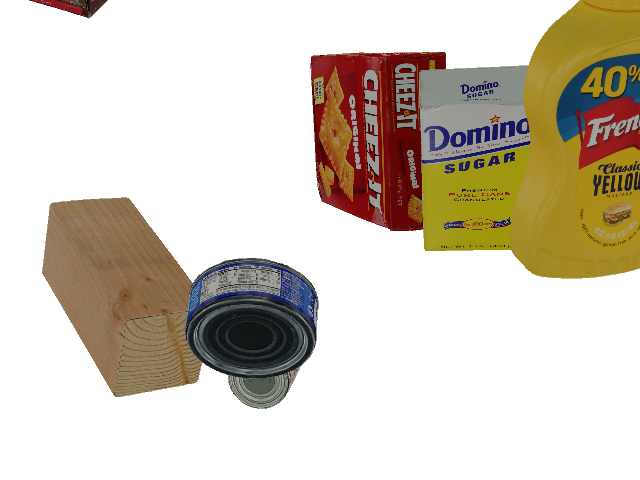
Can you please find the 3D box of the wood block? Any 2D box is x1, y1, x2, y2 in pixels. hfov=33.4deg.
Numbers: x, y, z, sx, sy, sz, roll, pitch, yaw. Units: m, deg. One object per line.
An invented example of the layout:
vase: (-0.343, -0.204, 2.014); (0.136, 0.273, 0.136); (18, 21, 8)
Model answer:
wood block: (-0.196, 0.049, 1.055); (0.090, 0.091, 0.206); (-6, 35, -33)

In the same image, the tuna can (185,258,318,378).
tuna can: (-0.044, 0.052, 0.690); (0.086, 0.033, 0.086); (1, -43, 1)

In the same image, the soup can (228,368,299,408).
soup can: (-0.058, 0.134, 1.171); (0.068, 0.068, 0.102); (0, 16, 10)

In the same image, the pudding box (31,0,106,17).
pudding box: (-0.193, -0.218, 0.808); (0.090, 0.039, 0.113); (18, 38, 4)

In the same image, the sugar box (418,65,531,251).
sugar box: (0.126, -0.060, 0.852); (0.093, 0.048, 0.176); (-2, -36, 7)

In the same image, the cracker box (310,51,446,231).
cracker box: (0.055, -0.106, 1.074); (0.072, 0.164, 0.214); (-7, 12, -17)

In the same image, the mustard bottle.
mustard bottle: (0.162, -0.074, 0.605); (0.096, 0.192, 0.058); (-7, 29, -11)
